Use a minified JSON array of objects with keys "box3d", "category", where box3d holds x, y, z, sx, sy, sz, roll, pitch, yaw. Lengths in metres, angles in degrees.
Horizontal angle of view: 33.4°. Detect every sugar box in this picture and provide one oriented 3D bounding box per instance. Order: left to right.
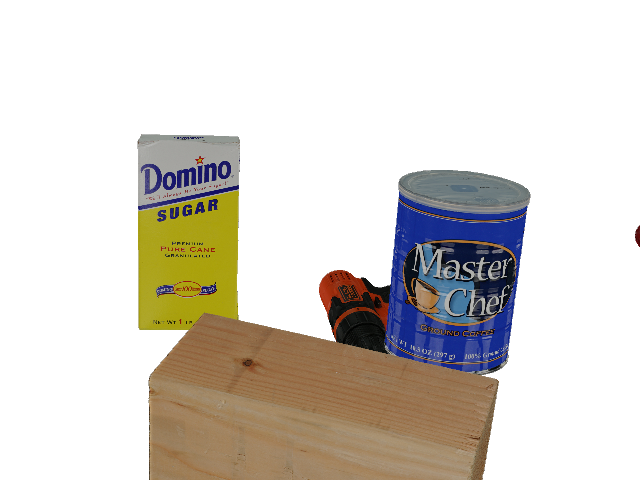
[{"box3d":[-0.120,-0.007,0.977,0.093,0.176,0.048,0,14,-5],"category":"sugar box"}]

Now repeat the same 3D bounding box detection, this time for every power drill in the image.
[{"box3d":[0.102,0.078,1.131,0.187,0.057,0.184,-7,28,-11],"category":"power drill"}]

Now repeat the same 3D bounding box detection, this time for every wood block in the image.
[{"box3d":[0.002,0.124,0.692,0.206,0.090,0.090,12,28,15],"category":"wood block"}]

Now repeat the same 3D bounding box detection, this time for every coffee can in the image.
[{"box3d":[0.107,0.024,0.853,0.103,0.140,0.103,4,18,-1],"category":"coffee can"}]

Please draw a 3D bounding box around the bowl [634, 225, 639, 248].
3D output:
[{"box3d":[0.419,0.025,1.147,0.162,0.055,0.162,-1,25,0],"category":"bowl"}]
